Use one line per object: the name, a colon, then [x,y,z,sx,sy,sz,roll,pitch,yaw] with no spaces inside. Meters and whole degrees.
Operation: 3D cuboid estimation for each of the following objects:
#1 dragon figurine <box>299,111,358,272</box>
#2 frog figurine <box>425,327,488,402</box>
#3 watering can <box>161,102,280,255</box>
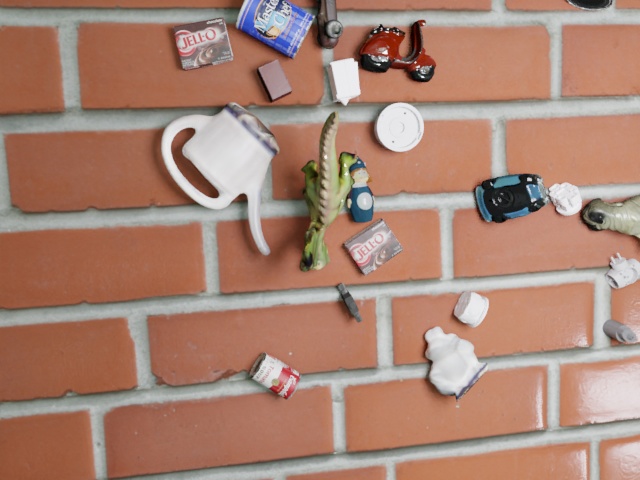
dragon figurine: [0.003,-0.053,1.050,0.122,0.403,0.247,6,67,5]
frog figurine: [0.312,0.294,1.255,0.161,0.122,0.136,44,100,25]
watering can: [-0.177,-0.149,1.123,0.346,0.104,0.225,45,88,-9]
